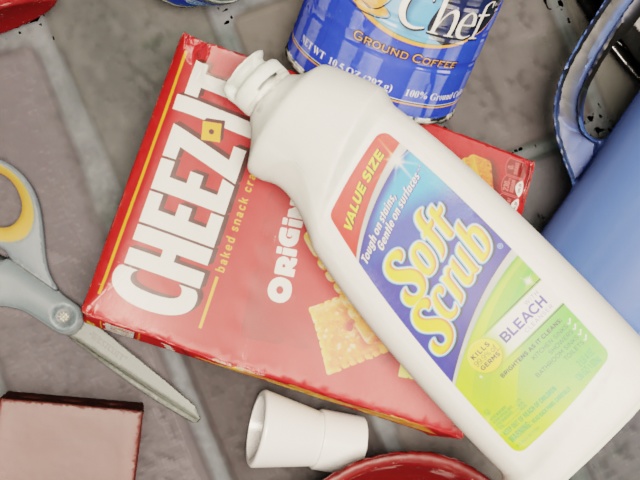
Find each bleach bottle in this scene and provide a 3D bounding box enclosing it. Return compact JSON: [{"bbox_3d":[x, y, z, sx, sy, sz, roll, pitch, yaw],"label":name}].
[{"bbox_3d":[0.045,0.007,0.530,0.251,0.068,0.102,44,96,4],"label":"bleach bottle"}]

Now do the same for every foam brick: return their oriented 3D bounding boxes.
[{"bbox_3d":[-0.138,0.112,0.583,0.078,0.053,0.051,7,86,-10],"label":"foam brick"}]

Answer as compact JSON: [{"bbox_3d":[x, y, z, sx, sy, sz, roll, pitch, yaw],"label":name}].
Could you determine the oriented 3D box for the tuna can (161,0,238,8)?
[{"bbox_3d":[-0.066,-0.173,0.593,0.085,0.034,0.086,-11,105,-46],"label":"tuna can"}]

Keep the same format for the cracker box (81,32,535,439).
[{"bbox_3d":[-0.004,0.001,0.593,0.213,0.072,0.164,19,79,-8],"label":"cracker box"}]

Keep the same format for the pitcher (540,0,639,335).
[{"bbox_3d":[0.205,-0.040,0.581,0.144,0.149,0.243,27,107,-30],"label":"pitcher"}]

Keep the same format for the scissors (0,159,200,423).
[{"bbox_3d":[-0.143,0.022,0.604,0.201,0.016,0.096,23,84,-7],"label":"scissors"}]

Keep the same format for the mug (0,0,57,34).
[{"bbox_3d":[-0.185,-0.154,0.559,0.093,0.117,0.081,-24,97,-30],"label":"mug"}]

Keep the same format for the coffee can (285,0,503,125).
[{"bbox_3d":[0.052,-0.147,0.567,0.102,0.102,0.140,18,119,-8],"label":"coffee can"}]

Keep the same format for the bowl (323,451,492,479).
[{"bbox_3d":[0.042,0.197,0.605,0.162,0.055,0.162,0,87,-10],"label":"bowl"}]
